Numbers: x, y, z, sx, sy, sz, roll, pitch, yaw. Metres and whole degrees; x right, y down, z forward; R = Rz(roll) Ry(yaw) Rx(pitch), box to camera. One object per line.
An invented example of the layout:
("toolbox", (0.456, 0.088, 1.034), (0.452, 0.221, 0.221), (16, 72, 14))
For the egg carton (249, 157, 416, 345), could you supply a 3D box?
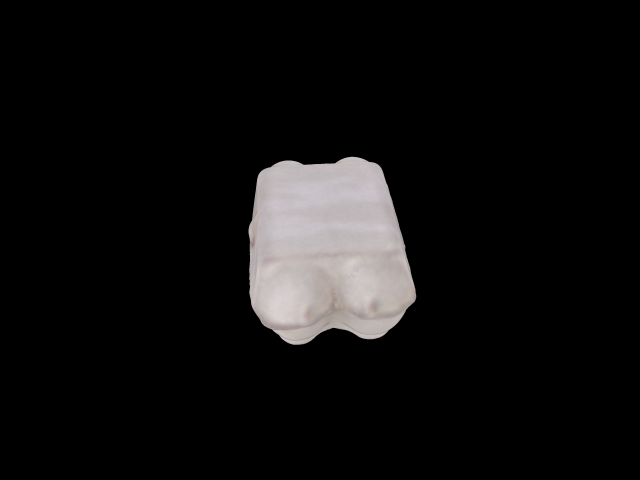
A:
("egg carton", (0.004, 0.001, 0.400), (0.107, 0.069, 0.150), (-4, 43, -4))
